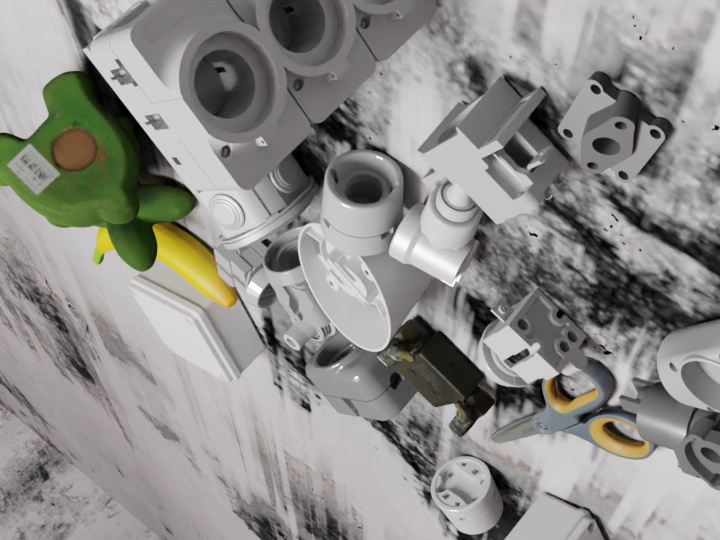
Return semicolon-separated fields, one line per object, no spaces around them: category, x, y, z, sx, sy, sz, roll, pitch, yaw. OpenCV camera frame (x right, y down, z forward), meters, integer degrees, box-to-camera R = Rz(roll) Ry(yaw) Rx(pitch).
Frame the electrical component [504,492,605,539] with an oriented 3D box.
electrical component;0.158;0.262;0.895;0.056;0.108;0.108;18;146;47

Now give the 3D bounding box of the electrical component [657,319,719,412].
electrical component;0.208;0.059;0.561;0.079;0.044;0.077;46;156;-7

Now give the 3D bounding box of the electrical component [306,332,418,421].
electrical component;0.000;0.085;0.910;0.059;0.053;0.095;52;154;-20

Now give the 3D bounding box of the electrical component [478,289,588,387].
electrical component;0.108;0.048;0.697;0.066;0.048;0.055;43;148;-1

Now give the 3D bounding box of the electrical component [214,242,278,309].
electrical component;-0.091;0.000;0.920;0.055;0.048;0.066;42;157;21

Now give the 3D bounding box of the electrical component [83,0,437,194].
electrical component;-0.042;-0.118;0.521;0.062;0.150;0.089;5;136;55

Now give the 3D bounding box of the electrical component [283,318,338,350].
electrical component;-0.036;0.038;0.876;0.043;0.062;0.043;34;154;19

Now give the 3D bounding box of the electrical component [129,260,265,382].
electrical component;-0.165;0.047;1.096;0.109;0.056;0.108;23;149;38

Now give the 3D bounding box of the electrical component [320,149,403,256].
electrical component;0.002;-0.045;0.695;0.055;0.055;0.047;34;151;19

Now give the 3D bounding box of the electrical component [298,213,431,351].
electrical component;0.000;0.000;0.757;0.099;0.064;0.099;34;154;19

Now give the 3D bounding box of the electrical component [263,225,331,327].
electrical component;-0.040;0.003;0.832;0.078;0.058;0.057;17;148;45

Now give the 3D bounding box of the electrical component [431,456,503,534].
electrical component;0.097;0.201;0.954;0.055;0.055;0.047;19;151;42

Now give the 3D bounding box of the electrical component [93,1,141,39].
electrical component;-0.128;-0.144;0.736;0.083;0.047;0.075;8;138;52

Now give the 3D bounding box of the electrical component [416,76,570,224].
electrical component;0.073;-0.061;0.575;0.064;0.042;0.081;46;156;-11

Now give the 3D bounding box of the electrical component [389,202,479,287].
electrical component;0.048;-0.015;0.690;0.046;0.040;0.040;31;154;13

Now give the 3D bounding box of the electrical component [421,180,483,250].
electrical component;0.057;-0.038;0.644;0.035;0.035;0.061;38;153;12

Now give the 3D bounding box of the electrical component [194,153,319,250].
electrical component;-0.074;-0.055;0.764;0.051;0.080;0.080;57;153;-17
